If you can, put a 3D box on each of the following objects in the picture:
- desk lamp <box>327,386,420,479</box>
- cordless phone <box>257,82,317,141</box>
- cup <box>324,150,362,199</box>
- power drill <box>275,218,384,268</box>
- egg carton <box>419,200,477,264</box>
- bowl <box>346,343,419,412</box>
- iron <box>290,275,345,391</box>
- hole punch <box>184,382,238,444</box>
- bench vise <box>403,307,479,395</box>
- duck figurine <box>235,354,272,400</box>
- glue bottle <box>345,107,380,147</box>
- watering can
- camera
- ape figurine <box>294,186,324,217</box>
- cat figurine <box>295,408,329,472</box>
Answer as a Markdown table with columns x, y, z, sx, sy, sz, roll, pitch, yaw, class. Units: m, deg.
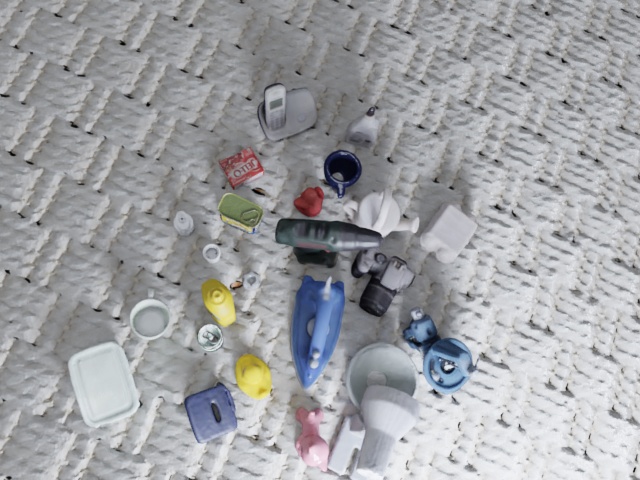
| x | y | z | sx | sy | sz | roll | pitch | yaw | class |
| --- | --- | --- | --- | --- | --- | --- | --- | --- | --- |
| 0.113 | 0.412 | 1.199 | 0.118 | 0.213 | 0.203 | 25 | 74 | -1 | desk lamp |
| -0.075 | -0.325 | 1.369 | 0.148 | 0.185 | 0.094 | -26 | 81 | -13 | cordless phone |
| 0.049 | -0.148 | 1.390 | 0.092 | 0.095 | 0.118 | 5 | 76 | -7 | cup |
| 0.012 | 0.005 | 1.288 | 0.229 | 0.208 | 0.075 | 7 | 75 | -6 | power drill |
| 0.317 | -0.019 | 1.409 | 0.107 | 0.069 | 0.150 | 36 | 74 | 2 | egg carton |
| 0.134 | 0.319 | 1.297 | 0.167 | 0.074 | 0.167 | 2 | 76 | -8 | bowl |
| -0.004 | 0.203 | 1.271 | 0.118 | 0.141 | 0.258 | 10 | 75 | -5 | iron |
| -0.231 | 0.368 | 1.224 | 0.101 | 0.091 | 0.108 | -19 | 80 | -12 | hole punch |
| 0.259 | 0.249 | 1.257 | 0.207 | 0.219 | 0.121 | 43 | 75 | 4 | bench vise |
| -0.145 | 0.300 | 1.256 | 0.077 | 0.086 | 0.104 | -28 | 81 | -13 | duck figurine |
| 0.111 | -0.279 | 1.390 | 0.078 | 0.173 | 0.037 | 15 | 75 | -4 | glue bottle |
| 0.143 | -0.060 | 1.330 | 0.173 | 0.194 | 0.101 | -3 | 76 | -8 | watering can |
| 0.135 | 0.099 | 1.338 | 0.143 | 0.100 | 0.137 | 30 | 74 | 0 | camera |
| -0.024 | -0.099 | 1.369 | 0.078 | 0.092 | 0.076 | -11 | 78 | -10 | ape figurine |
| -0.016 | 0.426 | 1.227 | 0.067 | 0.117 | 0.128 | -1 | 76 | -8 | cat figurine |
